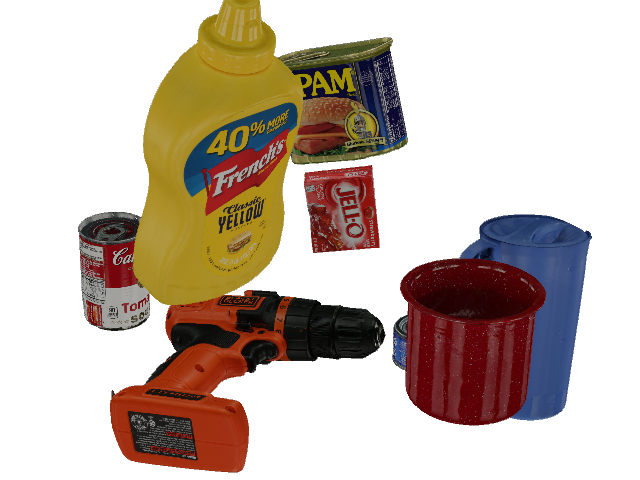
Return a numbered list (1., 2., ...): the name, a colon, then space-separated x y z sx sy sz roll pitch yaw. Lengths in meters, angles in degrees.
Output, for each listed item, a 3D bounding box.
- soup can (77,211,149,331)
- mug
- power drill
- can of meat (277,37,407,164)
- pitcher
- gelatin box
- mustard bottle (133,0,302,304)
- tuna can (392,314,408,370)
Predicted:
1. soup can: -0.207 0.031 1.074 0.068 0.102 0.068 2 26 -1
2. mug: 0.098 0.062 0.712 0.093 0.081 0.117 2 24 3
3. power drill: -0.059 0.099 0.809 0.185 0.057 0.187 1 23 20
4. can of meat: 0.014 -0.109 0.847 0.102 0.084 0.057 -2 21 33
5. pitcher: 0.250 0.097 1.327 0.149 0.243 0.144 6 19 17
6. gelatin box: 0.023 -0.033 1.137 0.073 0.089 0.030 -5 29 4
7. mustard bottle: -0.055 -0.053 0.603 0.096 0.192 0.058 -24 53 -34
8. tuna can: 0.110 0.095 0.995 0.086 0.034 0.086 -1 17 0
